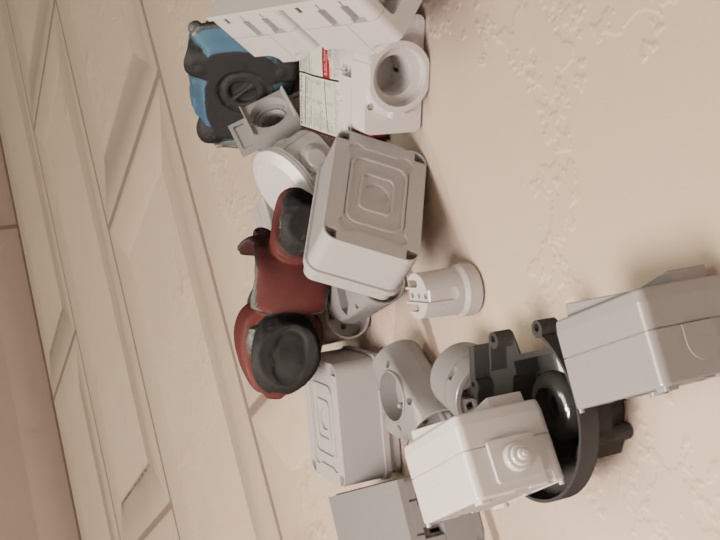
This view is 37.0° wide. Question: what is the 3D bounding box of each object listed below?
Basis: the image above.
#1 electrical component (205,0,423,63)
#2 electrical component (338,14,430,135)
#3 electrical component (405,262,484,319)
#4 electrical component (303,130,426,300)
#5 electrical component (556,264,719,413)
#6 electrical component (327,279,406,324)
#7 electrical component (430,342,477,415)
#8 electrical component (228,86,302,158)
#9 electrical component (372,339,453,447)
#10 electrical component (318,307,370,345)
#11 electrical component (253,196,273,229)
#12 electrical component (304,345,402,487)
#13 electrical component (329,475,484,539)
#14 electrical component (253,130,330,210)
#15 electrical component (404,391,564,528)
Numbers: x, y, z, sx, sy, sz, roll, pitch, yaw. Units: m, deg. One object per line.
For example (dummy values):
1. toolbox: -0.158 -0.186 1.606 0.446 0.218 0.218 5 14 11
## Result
1. electrical component: -0.021 -0.217 0.794 0.186 0.060 0.105 9 67 52
2. electrical component: 0.018 -0.153 0.831 0.056 0.050 0.089 34 127 58
3. electrical component: 0.062 0.016 0.795 0.040 0.046 0.040 173 90 -65
4. electrical component: 0.004 -0.041 0.825 0.057 0.078 0.113 121 161 -50
5. electrical component: 0.153 0.039 0.588 0.096 0.062 0.061 -35 66 63
6. electrical component: 0.000 0.000 0.925 0.077 0.043 0.079 -34 66 63
7. electrical component: 0.082 0.081 0.764 0.047 0.055 0.055 -147 54 -63
8. electrical component: -0.078 -0.131 1.017 0.042 0.081 0.063 63 178 37
9. electrical component: 0.041 0.111 0.871 0.077 0.044 0.079 59 146 40
10. electrical component: -0.029 0.028 0.996 0.077 0.043 0.079 -21 78 65
11. electrical component: -0.064 -0.040 1.044 0.075 0.047 0.083 -50 53 58
12. electrical component: -0.007 0.129 0.964 0.078 0.057 0.113 9 105 64
13. electrical component: 0.038 0.218 0.889 0.150 0.062 0.089 -36 65 62
14. electrical component: -0.055 -0.083 0.978 0.080 0.051 0.080 33 145 27
15. electrical component: 0.076 0.114 0.660 0.096 0.062 0.061 -48 55 59
